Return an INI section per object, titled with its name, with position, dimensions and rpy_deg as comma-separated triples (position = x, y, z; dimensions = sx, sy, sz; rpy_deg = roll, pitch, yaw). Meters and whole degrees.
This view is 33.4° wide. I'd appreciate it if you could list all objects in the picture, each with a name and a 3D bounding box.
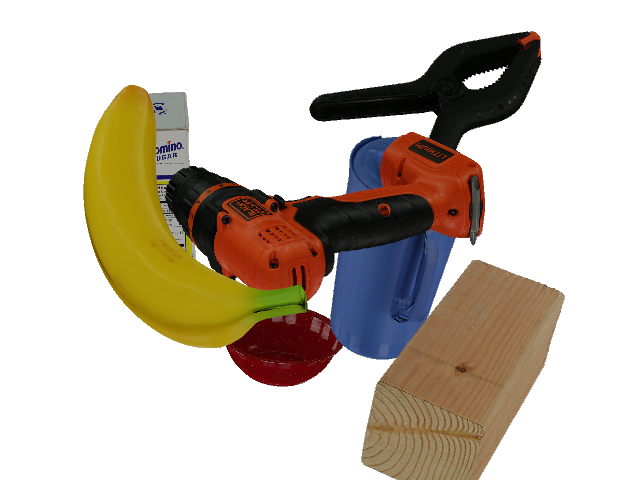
[clamp]
position = 0.115, -0.115, 0.938
dimensions = 0.210, 0.165, 0.036
rpy_deg = -27, -38, -8
[sugar box]
position = -0.133, -0.031, 0.922
dimensions = 0.048, 0.176, 0.093
rpy_deg = -4, 27, -7
[bowl]
position = -0.052, 0.140, 1.362
dimensions = 0.162, 0.055, 0.162
rpy_deg = 5, 22, -2
[banana]
position = -0.079, -0.008, 0.518
dimensions = 0.069, 0.037, 0.198
rpy_deg = -28, 48, -14
[pitcher]
position = 0.082, 0.020, 1.166
dimensions = 0.145, 0.243, 0.149
rpy_deg = 25, 41, 19
[wood block]
position = 0.123, 0.111, 0.892
dimensions = 0.091, 0.090, 0.205
rpy_deg = 22, 35, 20
[power drill]
position = 0.002, -0.024, 0.731
dimensions = 0.187, 0.057, 0.185
rpy_deg = -17, 30, -23
